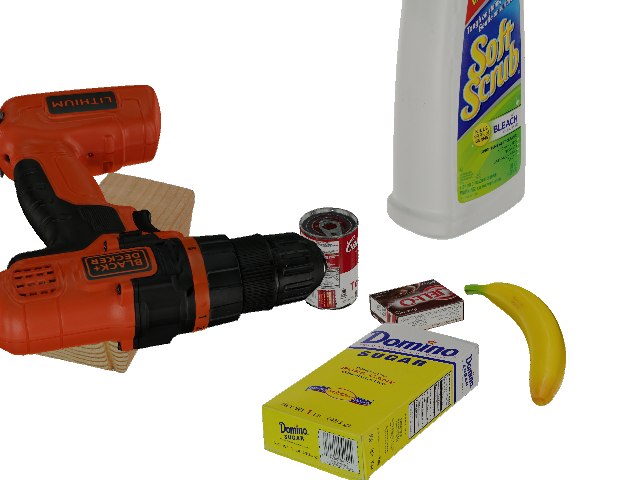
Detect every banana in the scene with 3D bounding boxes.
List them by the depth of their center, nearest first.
[{"bbox_3d":[0.221,0.100,1.134,0.069,0.037,0.198,-27,36,1],"label":"banana"}]

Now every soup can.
[{"bbox_3d":[0.010,0.022,1.245,0.068,0.102,0.068,-1,31,1],"label":"soup can"}]

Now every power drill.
[{"bbox_3d":[-0.107,-0.018,0.620,0.184,0.057,0.188,-8,42,-21],"label":"power drill"}]

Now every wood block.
[{"bbox_3d":[-0.185,0.022,0.974,0.090,0.091,0.206,12,25,2],"label":"wood block"}]

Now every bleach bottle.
[{"bbox_3d":[0.089,-0.132,0.698,0.102,0.251,0.068,-26,35,-33],"label":"bleach bottle"}]

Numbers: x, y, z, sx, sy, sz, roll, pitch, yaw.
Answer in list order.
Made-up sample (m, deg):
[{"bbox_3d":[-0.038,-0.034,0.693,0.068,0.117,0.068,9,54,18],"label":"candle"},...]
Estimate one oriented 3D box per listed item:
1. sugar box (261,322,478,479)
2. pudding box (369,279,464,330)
[{"bbox_3d":[0.044,0.120,0.839,0.093,0.048,0.175,12,27,33],"label":"sugar box"},{"bbox_3d":[0.140,0.098,1.559,0.113,0.039,0.090,-15,22,-19],"label":"pudding box"}]
